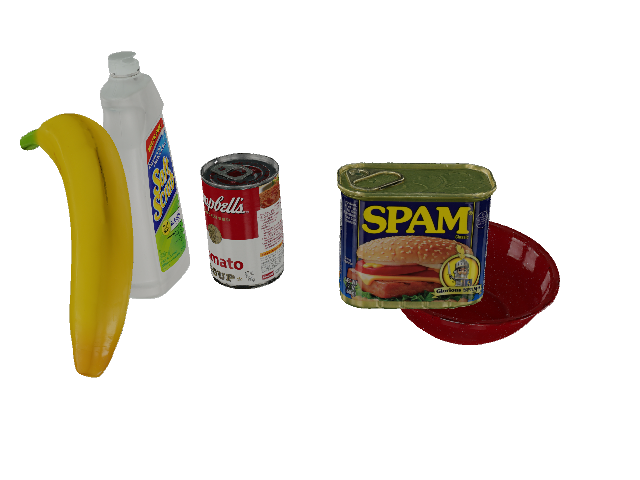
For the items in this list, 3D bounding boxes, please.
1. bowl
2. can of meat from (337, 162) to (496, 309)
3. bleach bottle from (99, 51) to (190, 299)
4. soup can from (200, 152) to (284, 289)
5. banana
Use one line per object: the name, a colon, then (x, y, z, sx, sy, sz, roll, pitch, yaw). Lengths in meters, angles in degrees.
bowl: (0.130, 0.044, 0.960, 0.162, 0.055, 0.162, 2, 35, -2)
can of meat: (0.061, -0.003, 0.705, 0.102, 0.084, 0.057, 1, 24, 0)
bleach bottle: (-0.194, -0.071, 1.125, 0.068, 0.251, 0.102, 4, 27, 18)
soup can: (-0.068, -0.017, 0.938, 0.068, 0.102, 0.068, -2, 29, 1)
banana: (-0.140, -0.014, 0.640, 0.037, 0.198, 0.070, 9, -47, -35)
